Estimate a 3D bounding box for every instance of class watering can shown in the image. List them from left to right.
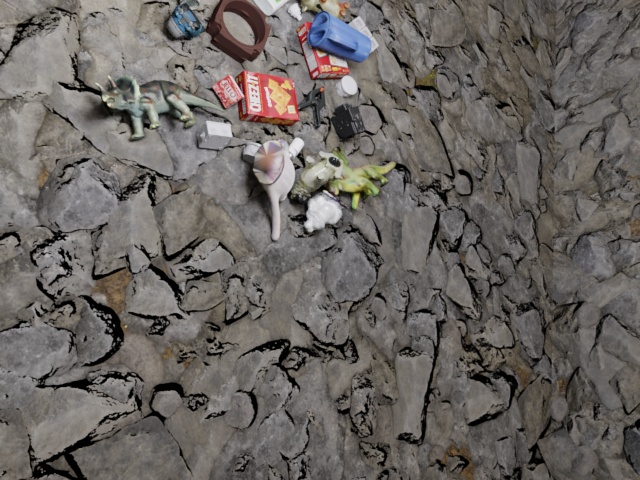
[{"bbox_3d":[-0.149,-0.186,1.730,0.221,0.104,0.352,51,42,-69],"label":"watering can"}]

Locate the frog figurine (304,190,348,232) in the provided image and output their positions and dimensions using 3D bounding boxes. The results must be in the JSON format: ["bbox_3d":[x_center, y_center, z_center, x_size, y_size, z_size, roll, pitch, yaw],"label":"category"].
[{"bbox_3d":[0.006,-0.095,1.879,0.136,0.124,0.159,34,96,-35],"label":"frog figurine"}]

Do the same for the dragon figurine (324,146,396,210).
[{"bbox_3d":[0.141,-0.275,2.019,0.242,0.120,0.419,46,46,-8],"label":"dragon figurine"}]
